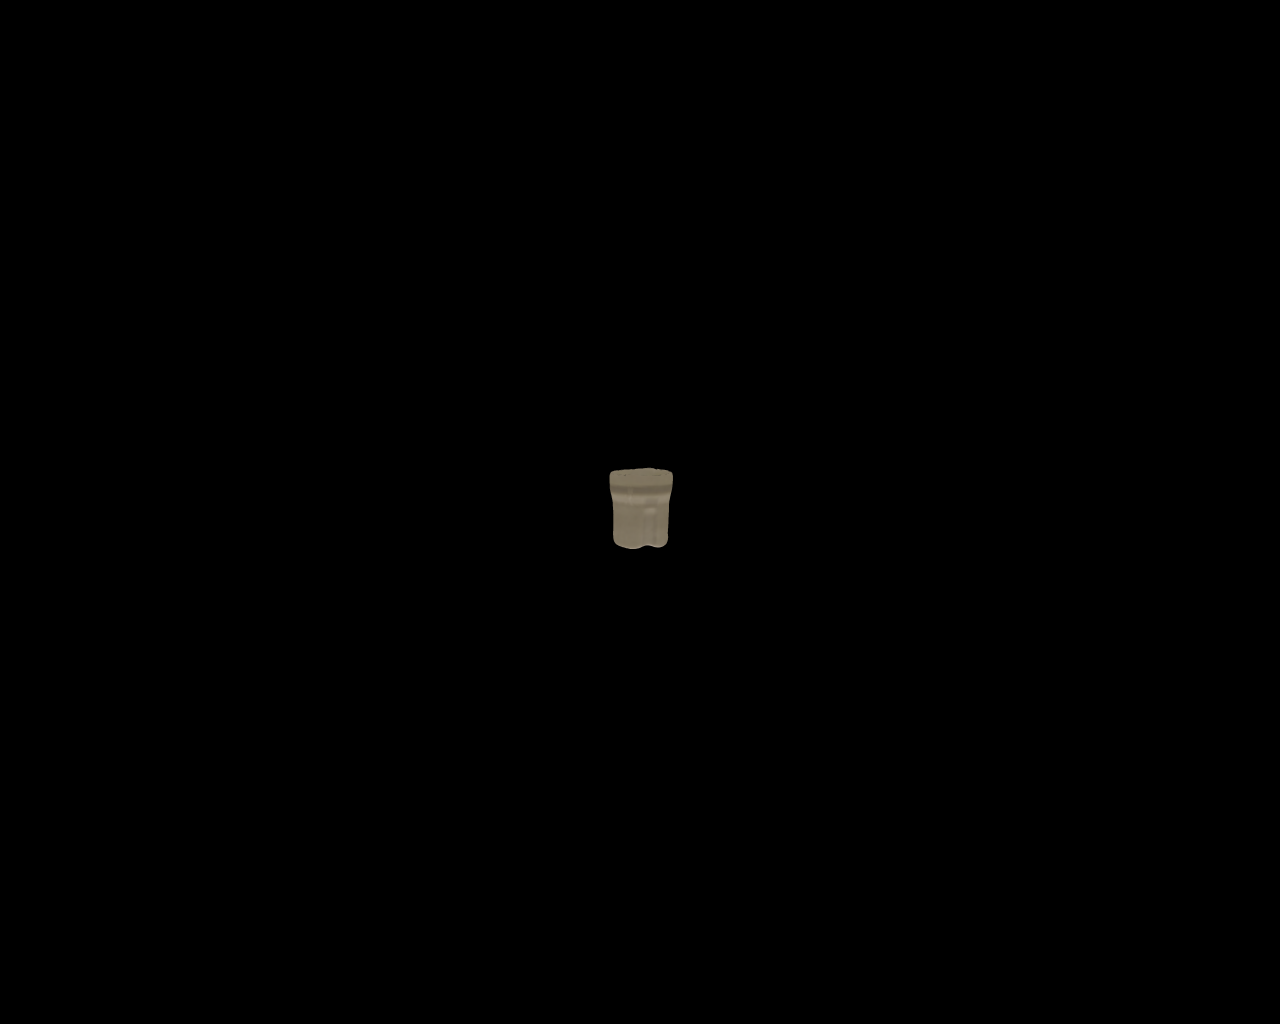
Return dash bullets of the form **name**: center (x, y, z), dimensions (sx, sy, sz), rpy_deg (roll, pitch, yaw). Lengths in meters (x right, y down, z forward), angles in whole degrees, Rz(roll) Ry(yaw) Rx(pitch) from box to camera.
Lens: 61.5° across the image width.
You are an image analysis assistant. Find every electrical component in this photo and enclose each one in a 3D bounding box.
- **electrical component**: center (0.001, -0.003, 0.650), dimensions (0.040, 0.046, 0.040), rpy_deg (0, 7, 0)
